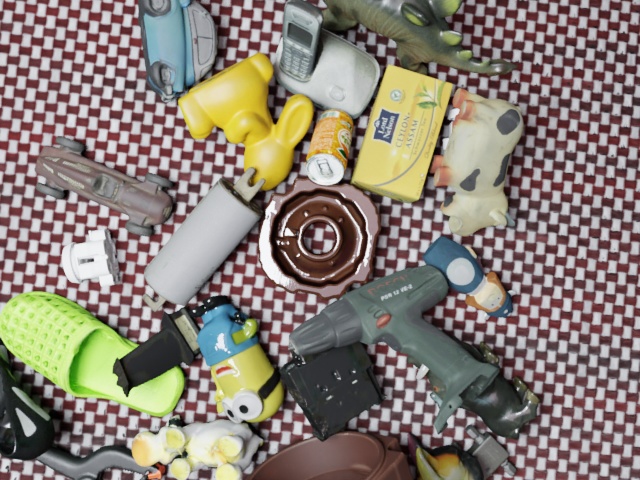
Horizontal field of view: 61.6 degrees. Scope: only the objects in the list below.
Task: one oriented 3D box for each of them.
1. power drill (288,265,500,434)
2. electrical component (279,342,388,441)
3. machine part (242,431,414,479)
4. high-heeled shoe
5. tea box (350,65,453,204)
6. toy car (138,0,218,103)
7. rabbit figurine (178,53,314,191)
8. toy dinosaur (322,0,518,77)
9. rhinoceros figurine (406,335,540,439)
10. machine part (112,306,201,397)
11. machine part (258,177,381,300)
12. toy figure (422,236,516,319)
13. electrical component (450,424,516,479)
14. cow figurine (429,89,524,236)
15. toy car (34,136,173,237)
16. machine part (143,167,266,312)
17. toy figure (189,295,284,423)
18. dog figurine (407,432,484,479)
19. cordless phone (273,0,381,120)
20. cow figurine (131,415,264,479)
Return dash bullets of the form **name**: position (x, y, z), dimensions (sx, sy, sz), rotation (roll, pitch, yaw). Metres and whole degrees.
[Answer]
- **power drill**: position (0.104, 0.139, 0.681), dimensions (0.232, 0.085, 0.207), rotation (-29, 52, -26)
- **electrical component**: position (0.013, 0.186, 0.737), dimensions (0.115, 0.058, 0.134), rotation (-29, 91, -22)
- **machine part**: position (0.002, 0.316, 0.658), dimensions (0.201, 0.202, 0.087), rotation (-21, 94, -47)
- **high-heeled shoe**: position (-0.446, 0.193, 0.694), dimensions (0.249, 0.145, 0.086), rotation (34, 87, -2)
- **tea box**: position (0.113, -0.146, 0.759), dimensions (0.098, 0.068, 0.169), rotation (15, 89, -2)
- **toy car**: position (-0.192, -0.275, 0.740), dimensions (0.103, 0.109, 0.161), rotation (-10, 98, -20)
- **rabbit figurine**: position (-0.086, -0.156, 0.741), dimensions (0.162, 0.122, 0.173), rotation (-25, 109, 1)
- **toy dinosaur**: position (0.053, -0.333, 0.699), dimensions (0.471, 0.198, 0.105), rotation (26, 85, -2)
- **rhinoceros figurine**: position (0.211, 0.199, 0.753), dimensions (0.190, 0.073, 0.112), rotation (37, 98, -2)
- **machine part**: position (-0.217, 0.150, 0.727), dimensions (0.139, 0.039, 0.084), rotation (-36, 96, -42)
- **machine part**: position (-0.002, -0.002, 0.757), dimensions (0.179, 0.056, 0.179), rotation (0, 89, -1)
- **toy figure**: position (0.215, 0.060, 0.763), dimensions (0.154, 0.058, 0.064), rotation (40, 126, -2)
- **electrical component**: position (0.234, 0.312, 0.770), dimensions (0.094, 0.021, 0.063), rotation (44, 88, -1)
- **cow figurine**: position (0.219, -0.094, 0.732), dimensions (0.127, 0.085, 0.194), rotation (12, 118, -1)
- **toy car**: position (-0.305, -0.077, 0.754), dimensions (0.202, 0.053, 0.089), rotation (24, 91, -2)
- **machine part**: position (-0.157, 0.004, 0.727), dimensions (0.079, 0.079, 0.243), rotation (41, 99, 0)
- **toy figure**: position (-0.111, 0.162, 0.737), dimensions (0.089, 0.082, 0.180), rotation (-19, 81, -32)
- **dog figurine**: position (0.143, 0.382, 0.728), dimensions (0.192, 0.108, 0.219), rotation (-19, 85, 1)
- **cordless phone**: position (0.014, -0.243, 0.701), dimensions (0.147, 0.184, 0.088), rotation (28, 83, 0)
- **cow figurine**: position (-0.167, 0.276, 0.735), dimensions (0.168, 0.098, 0.068), rotation (0, 93, 17)
